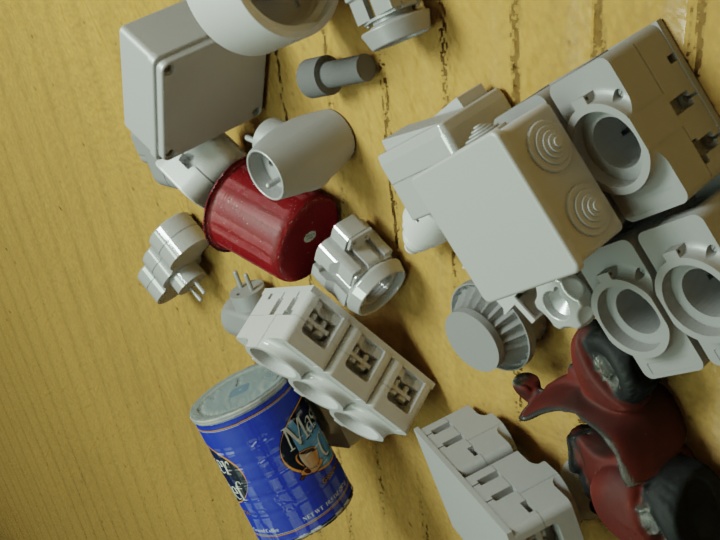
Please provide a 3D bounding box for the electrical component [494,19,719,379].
[{"bbox_3d":[0.167,-0.032,0.621,0.186,0.060,0.105,58,149,-4],"label":"electrical component"}]

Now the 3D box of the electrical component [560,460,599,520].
[{"bbox_3d":[0.172,0.172,0.827,0.048,0.048,0.062,42,153,21],"label":"electrical component"}]

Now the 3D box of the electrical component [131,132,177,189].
[{"bbox_3d":[-0.176,-0.126,1.010,0.059,0.054,0.095,16,132,47],"label":"electrical component"}]

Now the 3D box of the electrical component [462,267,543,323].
[{"bbox_3d":[0.110,-0.010,0.740,0.081,0.042,0.063,48,145,11],"label":"electrical component"}]

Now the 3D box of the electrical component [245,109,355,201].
[{"bbox_3d":[-0.058,-0.097,0.854,0.079,0.077,0.044,29,140,37],"label":"electrical component"}]

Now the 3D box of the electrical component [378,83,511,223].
[{"bbox_3d":[0.059,-0.078,0.725,0.061,0.062,0.096,59,149,-7],"label":"electrical component"}]

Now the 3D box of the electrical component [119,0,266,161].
[{"bbox_3d":[-0.133,-0.159,0.868,0.056,0.109,0.108,44,147,24],"label":"electrical component"}]

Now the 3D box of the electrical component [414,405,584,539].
[{"bbox_3d":[0.118,0.191,0.848,0.105,0.060,0.186,68,169,-21],"label":"electrical component"}]

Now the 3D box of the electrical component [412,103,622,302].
[{"bbox_3d":[0.089,-0.038,0.613,0.099,0.048,0.100,58,149,-4],"label":"electrical component"}]

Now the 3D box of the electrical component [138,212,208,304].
[{"bbox_3d":[-0.191,0.002,1.156,0.073,0.052,0.138,50,149,9],"label":"electrical component"}]

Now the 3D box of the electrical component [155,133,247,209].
[{"bbox_3d":[-0.129,-0.089,0.949,0.054,0.059,0.095,45,-178,17],"label":"electrical component"}]

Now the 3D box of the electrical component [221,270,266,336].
[{"bbox_3d":[-0.107,0.036,1.079,0.077,0.044,0.079,12,129,49],"label":"electrical component"}]

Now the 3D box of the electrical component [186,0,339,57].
[{"bbox_3d":[-0.060,-0.204,0.730,0.060,0.108,0.108,0,120,47],"label":"electrical component"}]

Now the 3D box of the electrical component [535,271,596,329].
[{"bbox_3d":[0.145,0.007,0.688,0.043,0.062,0.043,35,144,31],"label":"electrical component"}]

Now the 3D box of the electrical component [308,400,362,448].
[{"bbox_3d":[-0.028,0.124,1.044,0.050,0.056,0.089,-8,113,56],"label":"electrical component"}]

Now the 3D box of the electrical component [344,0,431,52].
[{"bbox_3d":[0.017,-0.177,0.705,0.066,0.048,0.055,-11,103,57],"label":"electrical component"}]

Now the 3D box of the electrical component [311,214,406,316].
[{"bbox_3d":[0.000,0.000,0.887,0.057,0.058,0.078,46,148,21],"label":"electrical component"}]

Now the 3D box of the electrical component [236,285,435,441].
[{"bbox_3d":[-0.024,0.083,0.935,0.150,0.061,0.089,40,158,-24],"label":"electrical component"}]

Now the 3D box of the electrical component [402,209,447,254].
[{"bbox_3d":[0.051,-0.036,0.798,0.040,0.040,0.078,48,149,11],"label":"electrical component"}]
